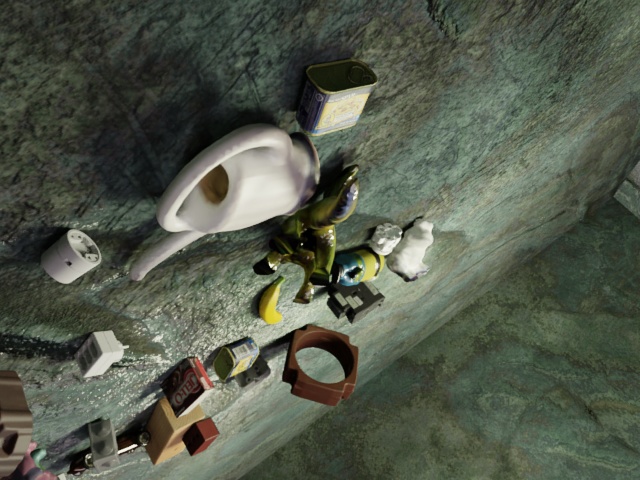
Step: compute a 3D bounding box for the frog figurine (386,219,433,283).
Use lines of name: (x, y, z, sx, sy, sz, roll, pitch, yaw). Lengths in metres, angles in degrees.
frog figurine: (0.243, 0.018, 1.400, 0.138, 0.123, 0.157, -10, 108, -31)

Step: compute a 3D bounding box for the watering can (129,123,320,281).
watering can: (-0.135, -0.053, 0.729, 0.226, 0.105, 0.341, -16, 162, -45)

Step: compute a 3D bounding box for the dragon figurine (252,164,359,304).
dragon figurine: (0.003, -0.044, 0.870, 0.402, 0.122, 0.248, -49, -166, 49)
